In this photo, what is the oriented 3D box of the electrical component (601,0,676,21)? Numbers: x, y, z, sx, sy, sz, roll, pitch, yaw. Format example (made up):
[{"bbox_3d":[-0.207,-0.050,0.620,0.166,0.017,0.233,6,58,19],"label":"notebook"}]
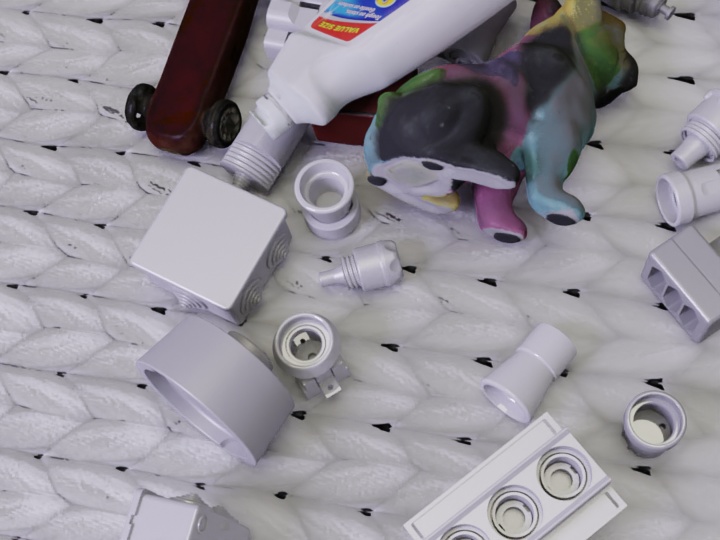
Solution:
[{"bbox_3d":[0.217,-0.225,0.862,0.078,0.040,0.040,39,77,18],"label":"electrical component"}]

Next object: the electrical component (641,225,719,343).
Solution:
[{"bbox_3d":[0.253,0.000,0.765,0.077,0.047,0.065,-33,69,-7],"label":"electrical component"}]

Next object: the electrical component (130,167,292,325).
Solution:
[{"bbox_3d":[-0.109,-0.017,0.810,0.100,0.048,0.099,25,74,15],"label":"electrical component"}]

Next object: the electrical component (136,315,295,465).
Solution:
[{"bbox_3d":[-0.094,0.077,0.744,0.108,0.108,0.060,34,70,17],"label":"electrical component"}]

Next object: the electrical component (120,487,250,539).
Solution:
[{"bbox_3d":[-0.118,0.198,0.702,0.048,0.099,0.099,6,69,22],"label":"electrical component"}]

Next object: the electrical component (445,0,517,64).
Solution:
[{"bbox_3d":[0.094,-0.192,0.863,0.044,0.044,0.065,20,77,13],"label":"electrical component"}]

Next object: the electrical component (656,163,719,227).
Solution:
[{"bbox_3d":[0.248,-0.057,0.793,0.046,0.040,0.040,-15,68,-5],"label":"electrical component"}]

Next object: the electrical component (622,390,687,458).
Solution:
[{"bbox_3d":[0.198,0.107,0.730,0.040,0.046,0.040,-2,68,5],"label":"electrical component"}]

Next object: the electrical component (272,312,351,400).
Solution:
[{"bbox_3d":[-0.036,0.059,0.769,0.048,0.055,0.066,-30,69,-6],"label":"electrical component"}]

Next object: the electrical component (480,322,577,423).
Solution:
[{"bbox_3d":[0.122,0.069,0.757,0.044,0.044,0.065,37,72,18],"label":"electrical component"}]

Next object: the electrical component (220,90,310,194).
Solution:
[{"bbox_3d":[-0.076,-0.096,0.841,0.043,0.043,0.081,26,74,15],"label":"electrical component"}]

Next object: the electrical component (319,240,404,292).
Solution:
[{"bbox_3d":[0.000,0.000,0.800,0.061,0.035,0.035,-14,68,3],"label":"electrical component"}]

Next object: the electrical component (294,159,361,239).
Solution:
[{"bbox_3d":[-0.023,-0.052,0.812,0.045,0.055,0.045,-2,68,5],"label":"electrical component"}]

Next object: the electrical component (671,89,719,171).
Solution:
[{"bbox_3d":[0.262,-0.102,0.807,0.062,0.048,0.048,-43,70,-3],"label":"electrical component"}]

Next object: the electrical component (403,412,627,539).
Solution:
[{"bbox_3d":[0.101,0.164,0.709,0.121,0.063,0.078,-36,69,-8],"label":"electrical component"}]

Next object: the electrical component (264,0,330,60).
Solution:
[{"bbox_3d":[-0.038,-0.204,0.872,0.057,0.058,0.078,13,71,14],"label":"electrical component"}]
